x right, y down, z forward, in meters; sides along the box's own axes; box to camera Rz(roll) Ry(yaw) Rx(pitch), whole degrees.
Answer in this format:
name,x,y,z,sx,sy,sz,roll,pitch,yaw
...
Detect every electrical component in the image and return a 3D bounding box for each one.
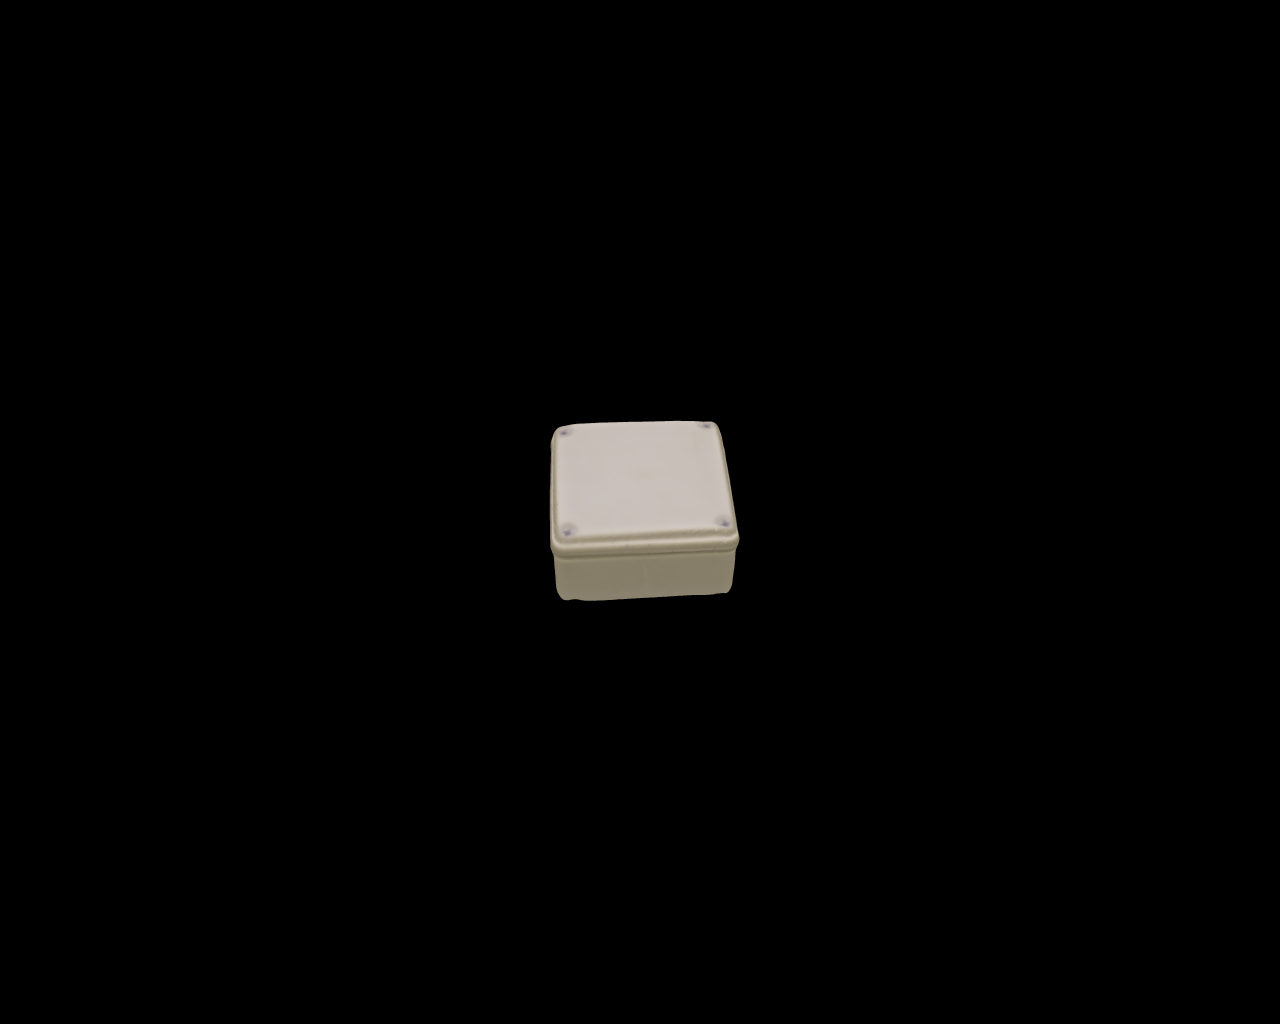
name,x,y,z,sx,sy,sz,roll,pitch,yaw
electrical component,0.001,-0.003,0.650,0.109,0.056,0.109,-2,43,-2
